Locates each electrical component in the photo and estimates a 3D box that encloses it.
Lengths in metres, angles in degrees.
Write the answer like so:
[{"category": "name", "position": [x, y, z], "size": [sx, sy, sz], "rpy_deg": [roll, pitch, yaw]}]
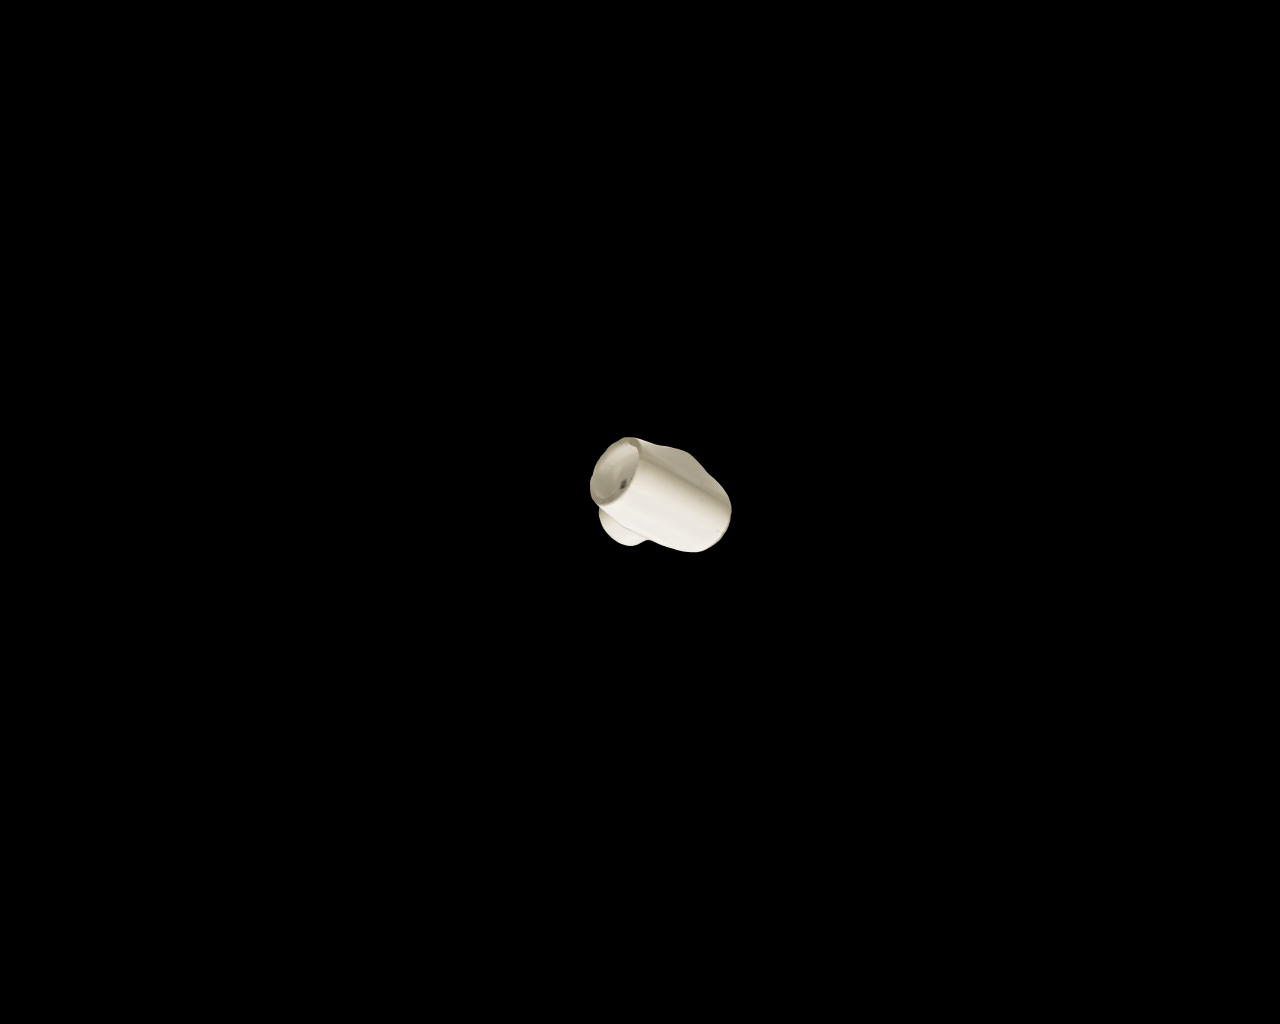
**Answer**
[{"category": "electrical component", "position": [0.001, -0.003, 0.650], "size": [0.077, 0.043, 0.079], "rpy_deg": [27, -41, -36]}]
